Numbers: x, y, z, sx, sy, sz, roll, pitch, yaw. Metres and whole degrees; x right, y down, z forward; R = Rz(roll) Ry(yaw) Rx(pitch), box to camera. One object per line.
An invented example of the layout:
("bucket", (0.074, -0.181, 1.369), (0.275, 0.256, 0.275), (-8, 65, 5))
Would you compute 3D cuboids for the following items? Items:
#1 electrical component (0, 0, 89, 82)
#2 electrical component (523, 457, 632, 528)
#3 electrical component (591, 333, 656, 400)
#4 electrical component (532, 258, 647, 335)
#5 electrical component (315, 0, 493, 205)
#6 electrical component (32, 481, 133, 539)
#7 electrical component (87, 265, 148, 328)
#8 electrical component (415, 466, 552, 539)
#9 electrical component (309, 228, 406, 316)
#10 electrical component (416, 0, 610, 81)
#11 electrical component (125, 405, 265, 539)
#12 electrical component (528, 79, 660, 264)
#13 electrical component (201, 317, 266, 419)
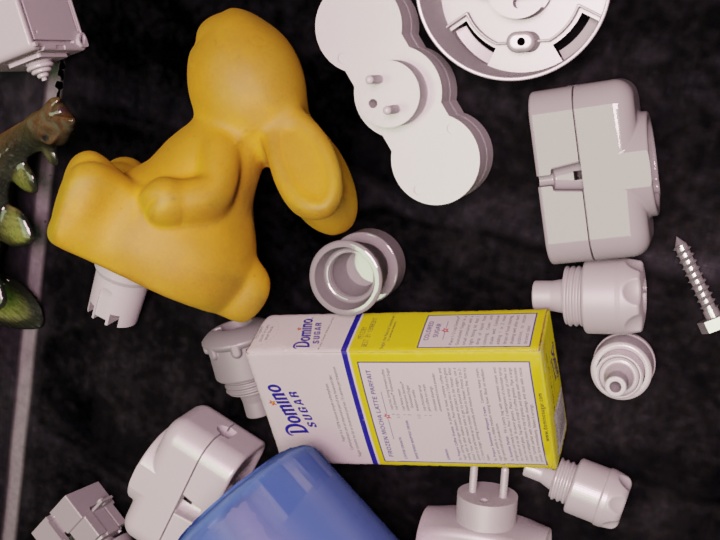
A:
("electrical component", (-0.223, -0.164, 0.684), (0.061, 0.062, 0.096), (-15, 96, 21))
("electrical component", (0.127, 0.127, 0.636), (0.061, 0.035, 0.035), (19, 106, 17))
("electrical component", (0.146, 0.057, 0.601), (0.035, 0.061, 0.035), (4, 102, 18))
("electrical component", (0.129, 0.015, 0.608), (0.062, 0.043, 0.043), (0, 101, 20))
("electrical component", (0.021, -0.100, 0.606), (0.052, 0.074, 0.138), (-30, 90, 22))
("electrical component", (-0.190, 0.187, 0.752), (0.055, 0.048, 0.066), (48, 111, 13))
("electrical component", (-0.158, 0.010, 0.709), (0.040, 0.040, 0.046), (26, 114, 13))
("electrical component", (0.076, 0.155, 0.654), (0.077, 0.043, 0.079), (7, 103, 18))
("electrical component", (0.000, 0.000, 0.643), (0.045, 0.055, 0.045), (4, 102, 19))
("electrical component", (0.086, -0.152, 0.579), (0.099, 0.064, 0.099), (4, 102, 18))
("electrical component", (-0.113, 0.141, 0.711), (0.059, 0.054, 0.095), (31, 109, 11))
("electrical component", (0.130, -0.055, 0.588), (0.059, 0.054, 0.095), (-6, 99, 20))
("electrical component", (-0.072, 0.063, 0.688), (0.048, 0.048, 0.062), (-8, 105, 20))
